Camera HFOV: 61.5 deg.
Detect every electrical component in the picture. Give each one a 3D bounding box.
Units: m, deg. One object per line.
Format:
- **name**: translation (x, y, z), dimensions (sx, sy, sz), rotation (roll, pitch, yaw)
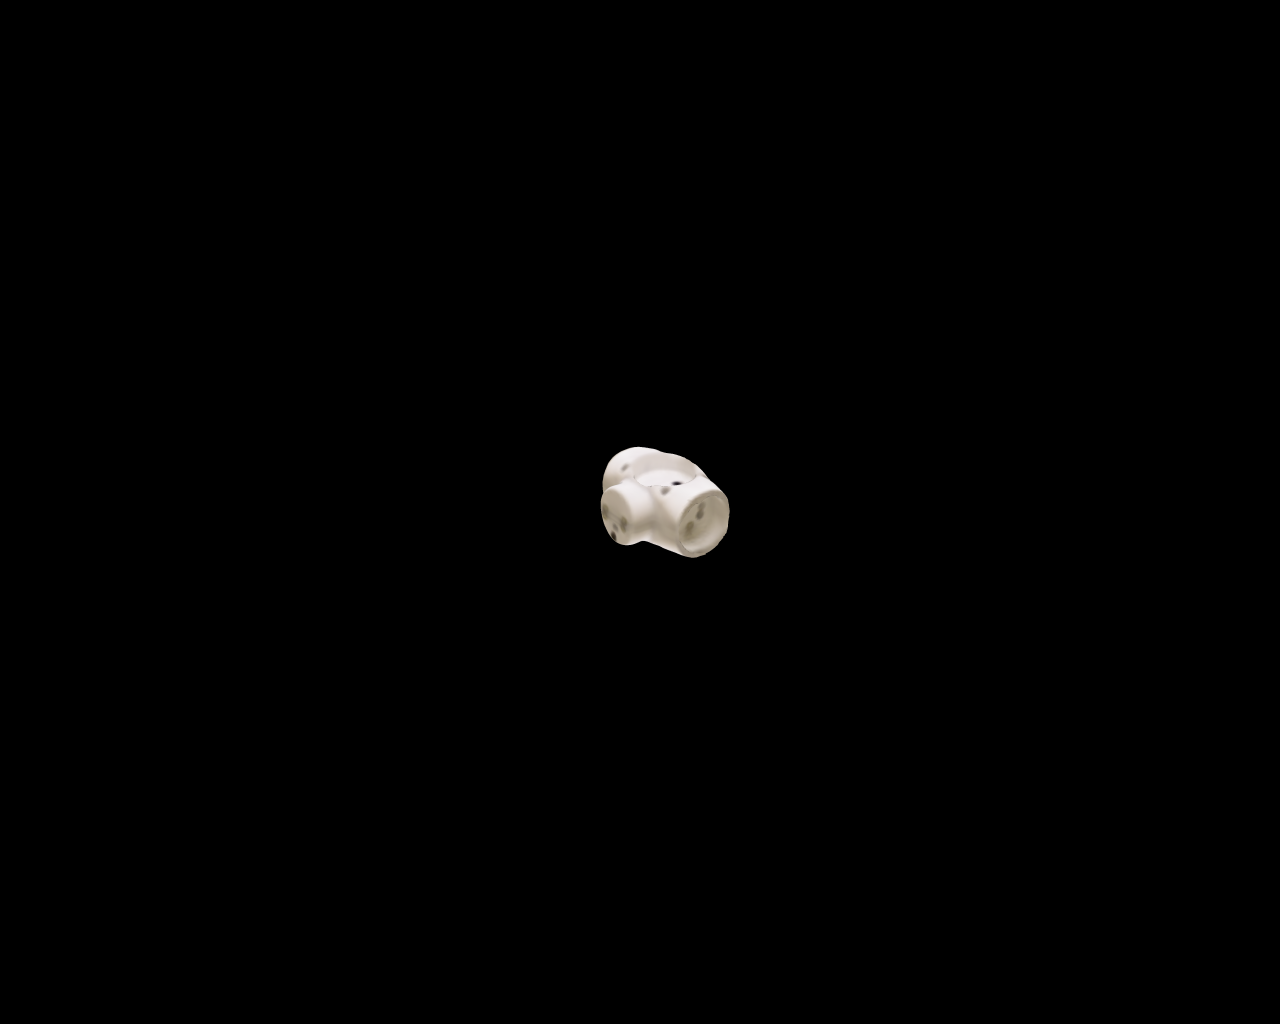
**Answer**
- **electrical component**: translation (0.001, -0.003, 0.650), dimensions (0.079, 0.044, 0.077), rotation (-20, 35, -31)
